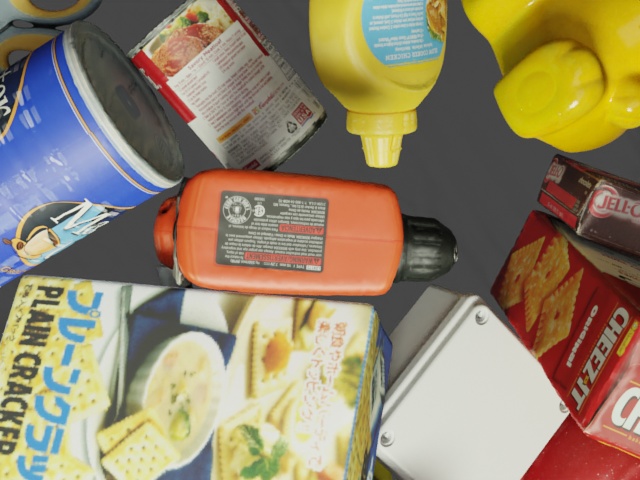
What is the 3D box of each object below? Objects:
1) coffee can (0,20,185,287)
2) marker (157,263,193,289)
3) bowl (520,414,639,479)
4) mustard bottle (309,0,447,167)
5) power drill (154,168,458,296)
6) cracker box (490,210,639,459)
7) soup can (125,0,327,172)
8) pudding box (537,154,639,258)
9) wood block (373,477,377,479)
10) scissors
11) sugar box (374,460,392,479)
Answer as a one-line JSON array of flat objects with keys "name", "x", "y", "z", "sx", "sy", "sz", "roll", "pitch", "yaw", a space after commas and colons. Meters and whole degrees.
[{"name": "coffee can", "x": -0.162, "y": -0.042, "z": 0.594, "sx": 0.140, "sy": 0.103, "sz": 0.103, "roll": -29, "pitch": 103, "yaw": 11}, {"name": "marker", "x": -0.080, "y": 0.071, "z": 0.677, "sx": 0.020, "sy": 0.020, "sz": 0.121, "roll": -13, "pitch": 104, "yaw": 0}, {"name": "bowl", "x": 0.202, "y": 0.171, "z": 0.677, "sx": 0.162, "sy": 0.055, "sz": 0.162, "roll": -3, "pitch": 99, "yaw": -18}, {"name": "mustard bottle", "x": 0.034, "y": -0.136, "z": 0.599, "sx": 0.058, "sy": 0.096, "sz": 0.192, "roll": 10, "pitch": 109, "yaw": 38}, {"name": "power drill", "x": -0.004, "y": 0.001, "z": 0.579, "sx": 0.184, "sy": 0.188, "sz": 0.057, "roll": 2, "pitch": 87, "yaw": -3}, {"name": "cracker box", "x": 0.198, "y": 0.066, "z": 0.589, "sx": 0.164, "sy": 0.213, "sz": 0.072, "roll": 23, "pitch": 103, "yaw": -8}, {"name": "soup can", "x": -0.052, "y": -0.090, "z": 0.615, "sx": 0.068, "sy": 0.068, "sz": 0.102, "roll": -40, "pitch": 103, "yaw": 6}, {"name": "pudding box", "x": 0.195, "y": -0.012, "z": 0.635, "sx": 0.113, "sy": 0.090, "sz": 0.039, "roll": 21, "pitch": 103, "yaw": -8}, {"name": "wood block", "x": -0.026, "y": 0.231, "z": 0.609, "sx": 0.206, "sy": 0.090, "sz": 0.090, "roll": -41, "pitch": 146, "yaw": -1}, {"name": "scissors", "x": -0.213, "y": -0.137, "z": 0.620, "sx": 0.201, "sy": 0.016, "sz": 0.096, "roll": 16, "pitch": 105, "yaw": -8}, {"name": "sugar box", "x": 0.002, "y": 0.165, "z": 0.689, "sx": 0.093, "sy": 0.048, "sz": 0.176, "roll": -14, "pitch": 102, "yaw": -3}]
